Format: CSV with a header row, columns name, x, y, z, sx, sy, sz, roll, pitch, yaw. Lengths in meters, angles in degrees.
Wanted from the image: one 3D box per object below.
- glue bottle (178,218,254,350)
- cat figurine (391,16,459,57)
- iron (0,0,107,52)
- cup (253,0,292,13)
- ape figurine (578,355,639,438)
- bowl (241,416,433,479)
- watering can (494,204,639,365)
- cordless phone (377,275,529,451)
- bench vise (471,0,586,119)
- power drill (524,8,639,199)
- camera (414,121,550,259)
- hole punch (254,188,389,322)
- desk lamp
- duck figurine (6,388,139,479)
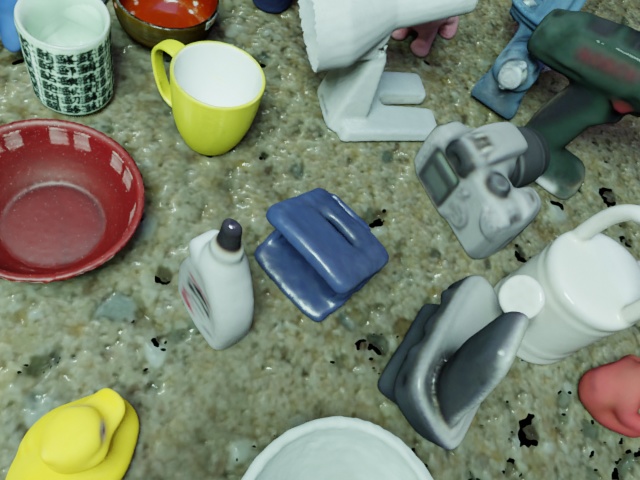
name,x,y,z,sx,sy,sz,roll,pitch,yaw
glue bottle,-0.079,0.028,0.449,0.037,0.173,0.078,-31,74,-28
cat figurine,0.145,-0.301,0.725,0.067,0.117,0.128,41,59,8
iron,-0.283,-0.320,0.594,0.118,0.141,0.258,25,58,-2
cup,-0.064,-0.335,0.694,0.117,0.095,0.092,38,59,6
ape figurine,0.302,0.142,0.548,0.076,0.092,0.078,29,58,0
bowl,0.008,0.224,0.427,0.168,0.074,0.167,7,61,-13
watering can,0.240,0.044,0.523,0.173,0.194,0.101,-33,75,-28
cordless phone,0.134,0.085,0.475,0.094,0.185,0.148,32,58,2
bench vise,0.286,-0.256,0.683,0.121,0.219,0.207,21,59,-5
power drill,0.312,-0.140,0.635,0.229,0.208,0.076,37,59,5
camera,0.199,-0.074,0.629,0.137,0.100,0.143,-19,69,-24
hole punch,0.005,0.002,0.536,0.108,0.091,0.101,46,60,10
desk lamp,0.057,-0.207,0.592,0.204,0.213,0.118,-4,64,-18
duck figurine,-0.177,0.149,0.406,0.077,0.086,0.105,39,59,7
